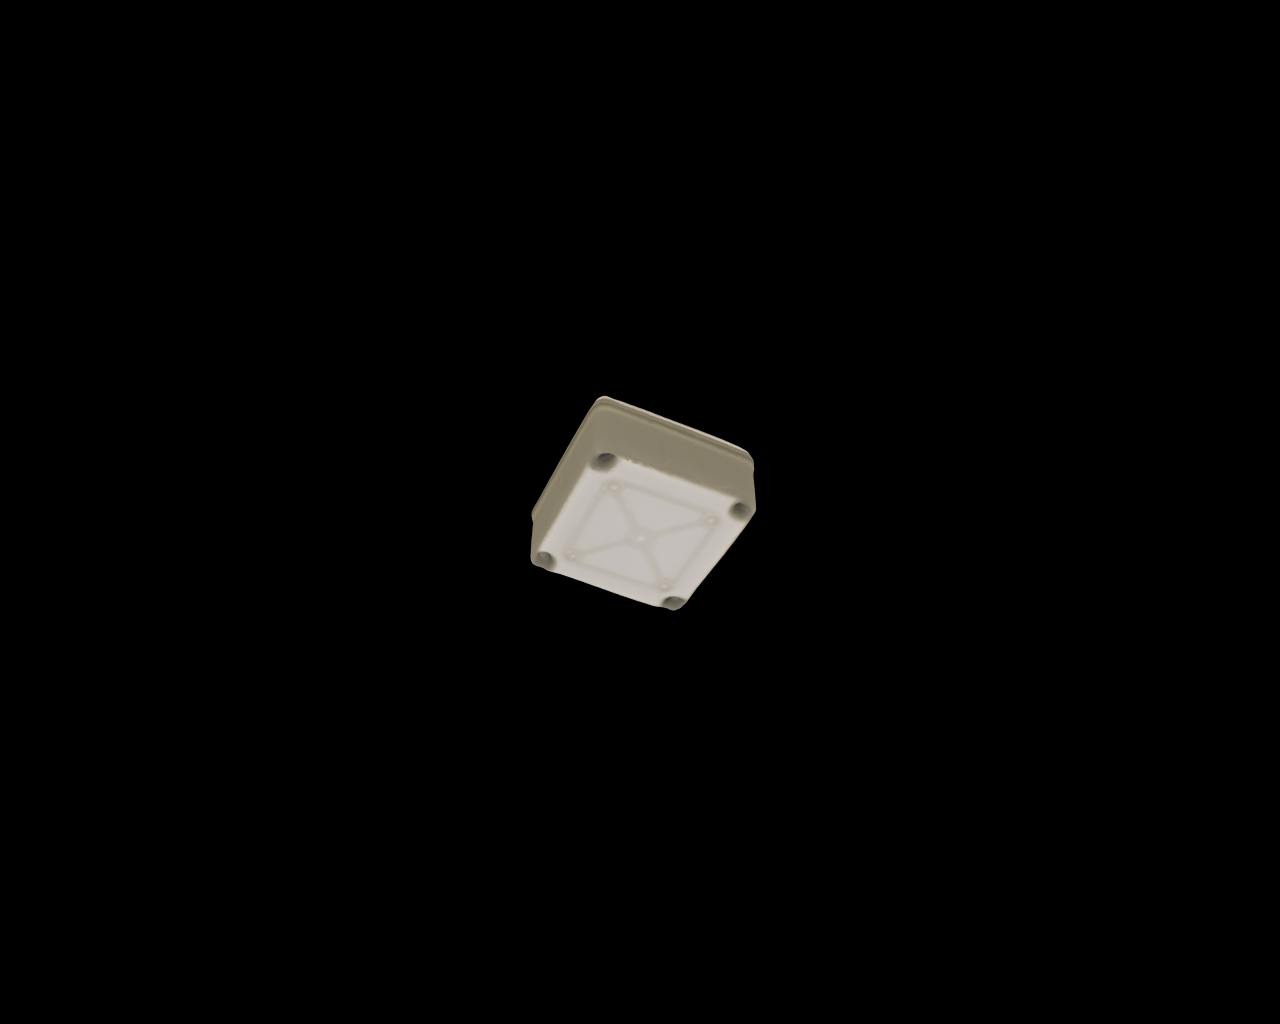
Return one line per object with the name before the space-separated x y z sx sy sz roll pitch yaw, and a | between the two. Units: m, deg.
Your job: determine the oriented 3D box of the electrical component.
electrical component | 0.001 -0.003 0.650 0.109 0.056 0.108 20 -50 -17
